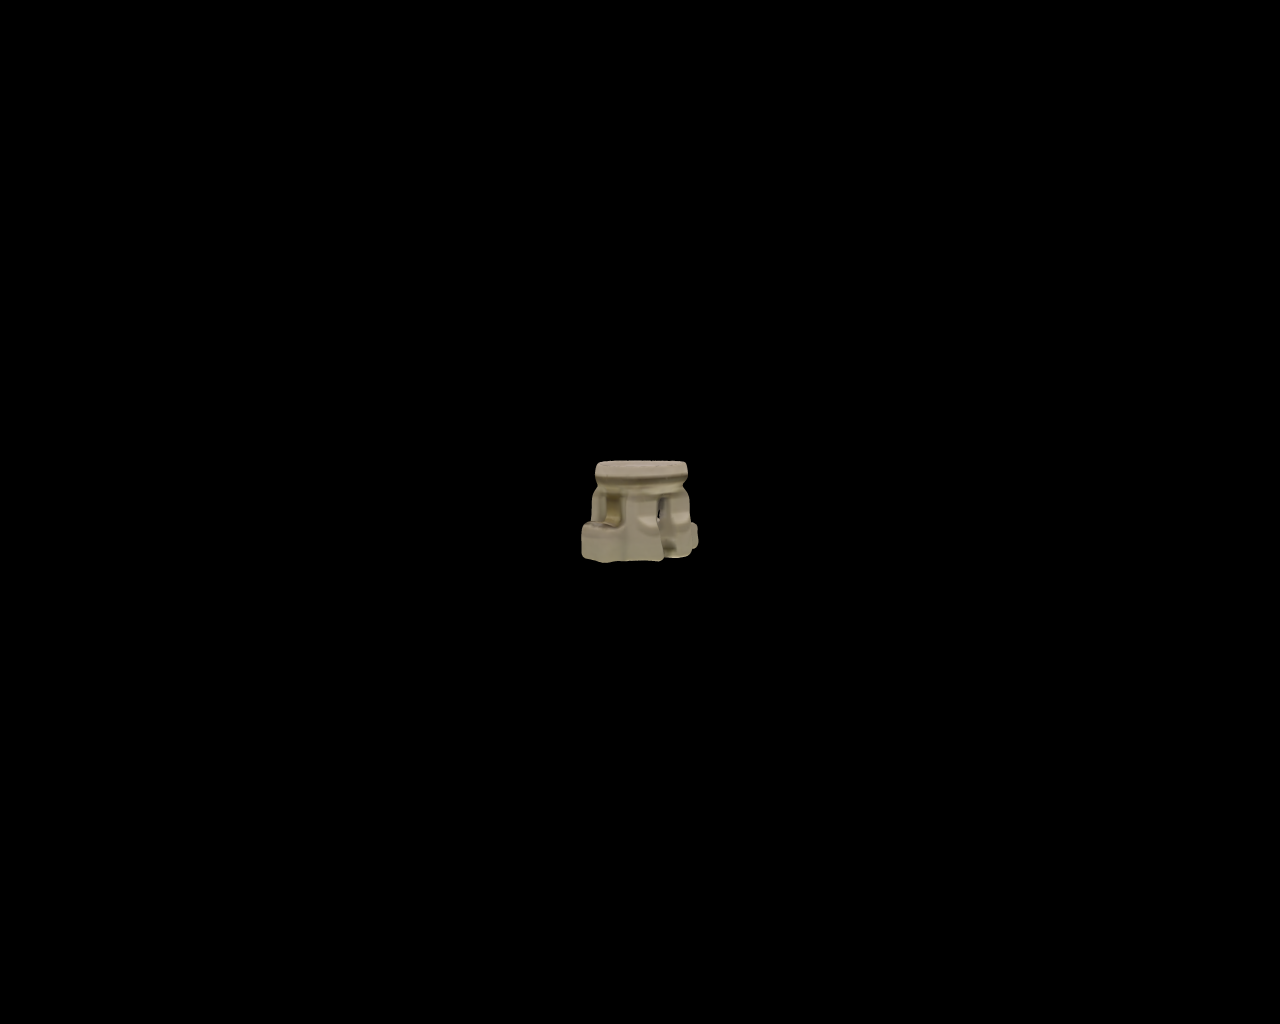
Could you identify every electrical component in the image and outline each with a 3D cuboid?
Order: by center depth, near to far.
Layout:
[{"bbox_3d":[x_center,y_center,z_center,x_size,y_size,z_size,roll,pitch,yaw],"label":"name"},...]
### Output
[{"bbox_3d":[0.001,-0.003,0.650,0.078,0.057,0.058,-5,8,-40],"label":"electrical component"}]
